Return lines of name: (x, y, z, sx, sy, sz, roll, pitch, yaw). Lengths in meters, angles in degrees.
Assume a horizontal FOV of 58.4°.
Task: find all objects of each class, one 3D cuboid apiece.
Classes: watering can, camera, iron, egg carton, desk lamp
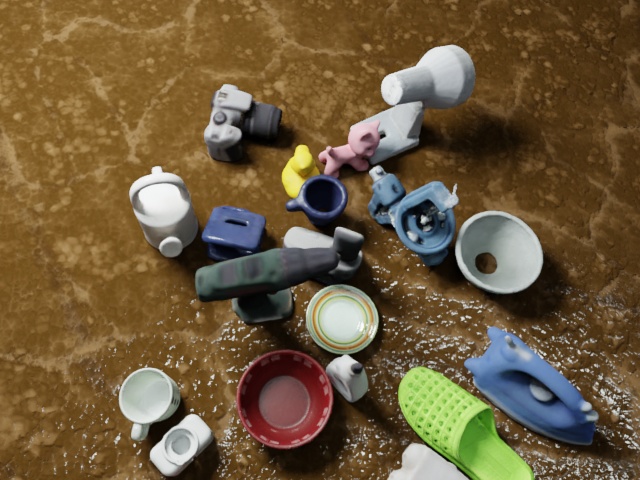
watering can: (-0.270, -0.054, 1.005, 0.101, 0.194, 0.172, -34, 75, -18)
camera: (-0.149, -0.237, 1.144, 0.137, 0.101, 0.143, 11, 67, -1)
iron: (0.385, 0.254, 0.974, 0.258, 0.141, 0.119, 38, 69, 10)
egg carton: (0.185, 0.410, 0.928, 0.150, 0.069, 0.107, 35, 68, 9)
desk lamp: (0.182, -0.270, 1.132, 0.203, 0.213, 0.118, -27, 72, -16)

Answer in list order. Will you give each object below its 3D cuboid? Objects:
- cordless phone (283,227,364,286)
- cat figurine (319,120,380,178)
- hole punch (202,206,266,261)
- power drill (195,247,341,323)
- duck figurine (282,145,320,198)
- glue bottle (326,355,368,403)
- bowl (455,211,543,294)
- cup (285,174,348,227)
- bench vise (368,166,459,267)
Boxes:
cordless phone: (0.009, 0.004, 1.015, 0.147, 0.185, 0.094, 17, 67, 2)
cat figurine: (0.066, -0.187, 1.137, 0.128, 0.118, 0.067, -19, 71, -13)
hole punch: (-0.158, -0.016, 1.057, 0.108, 0.091, 0.101, 11, 67, -1)
power drill: (-0.088, 0.074, 0.963, 0.230, 0.208, 0.075, -8, 68, -9)
duck figurine: (-0.035, -0.135, 1.122, 0.077, 0.086, 0.104, 1, 67, -5)
glue bottle: (0.050, 0.220, 0.936, 0.037, 0.173, 0.078, -40, 76, -19)
bowl: (0.332, 0.033, 1.097, 0.167, 0.075, 0.167, 2, 67, -5)
cup: (-0.009, -0.061, 1.089, 0.118, 0.095, 0.091, -15, 70, -12)
bench vise: (0.164, -0.058, 1.038, 0.207, 0.220, 0.122, 32, 68, 8)
